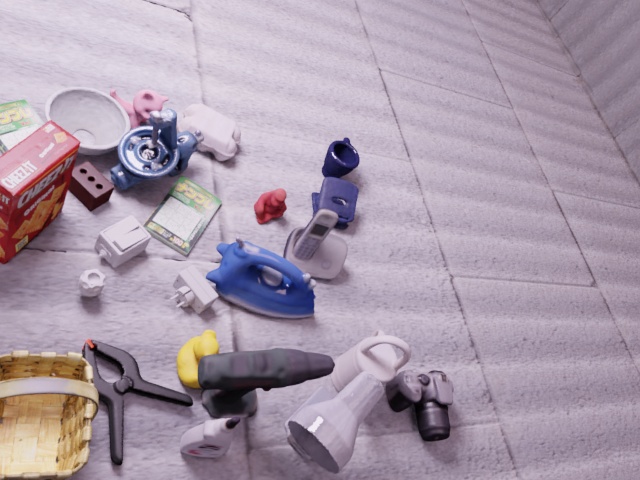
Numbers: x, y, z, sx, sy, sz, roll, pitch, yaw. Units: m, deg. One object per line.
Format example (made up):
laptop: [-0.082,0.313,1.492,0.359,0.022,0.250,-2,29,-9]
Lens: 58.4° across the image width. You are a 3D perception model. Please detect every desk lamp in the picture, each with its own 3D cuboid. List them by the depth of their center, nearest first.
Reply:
desk lamp: [0.018,0.328,1.042,0.118,0.213,0.204,47,46,4]

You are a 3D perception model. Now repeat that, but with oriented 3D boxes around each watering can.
watering can: [0.111,0.256,1.169,0.101,0.193,0.173,13,53,-26]

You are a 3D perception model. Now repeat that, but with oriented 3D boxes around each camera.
camera: [0.233,0.359,1.243,0.143,0.100,0.136,13,53,-26]

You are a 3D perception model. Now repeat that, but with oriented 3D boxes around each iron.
iron: [-0.095,0.078,1.193,0.259,0.141,0.118,25,48,-17]

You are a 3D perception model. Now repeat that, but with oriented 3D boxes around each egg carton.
egg carton: [-0.263,-0.258,1.368,0.151,0.069,0.107,26,48,-16]

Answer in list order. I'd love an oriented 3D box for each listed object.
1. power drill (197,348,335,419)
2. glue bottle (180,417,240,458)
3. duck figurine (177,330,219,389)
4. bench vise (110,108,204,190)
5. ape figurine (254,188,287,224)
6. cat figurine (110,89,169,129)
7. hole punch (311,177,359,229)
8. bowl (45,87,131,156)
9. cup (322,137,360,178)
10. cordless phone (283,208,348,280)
power drill: [-0.115,0.248,1.012,0.230,0.208,0.075,7,55,-30]
glue bottle: [-0.171,0.321,0.948,0.078,0.173,0.037,15,52,-25]
duck figurine: [-0.216,0.215,1.054,0.078,0.086,0.104,23,49,-19]
bench vise: [-0.328,-0.213,1.188,0.121,0.219,0.208,38,46,-5]
ape figurine: [-0.109,-0.087,1.336,0.078,0.092,0.076,17,51,-23]
cat figurine: [-0.406,-0.300,1.268,0.128,0.117,0.067,13,53,-26]
hole punch: [0.042,-0.092,1.441,0.109,0.091,0.101,14,52,-25]
bowl: [-0.488,-0.235,1.197,0.168,0.074,0.167,18,51,-23]
cup: [0.047,-0.213,1.528,0.092,0.094,0.118,24,49,-17]
cordless phone: [0.012,0.005,1.287,0.148,0.184,0.094,14,52,-26]
